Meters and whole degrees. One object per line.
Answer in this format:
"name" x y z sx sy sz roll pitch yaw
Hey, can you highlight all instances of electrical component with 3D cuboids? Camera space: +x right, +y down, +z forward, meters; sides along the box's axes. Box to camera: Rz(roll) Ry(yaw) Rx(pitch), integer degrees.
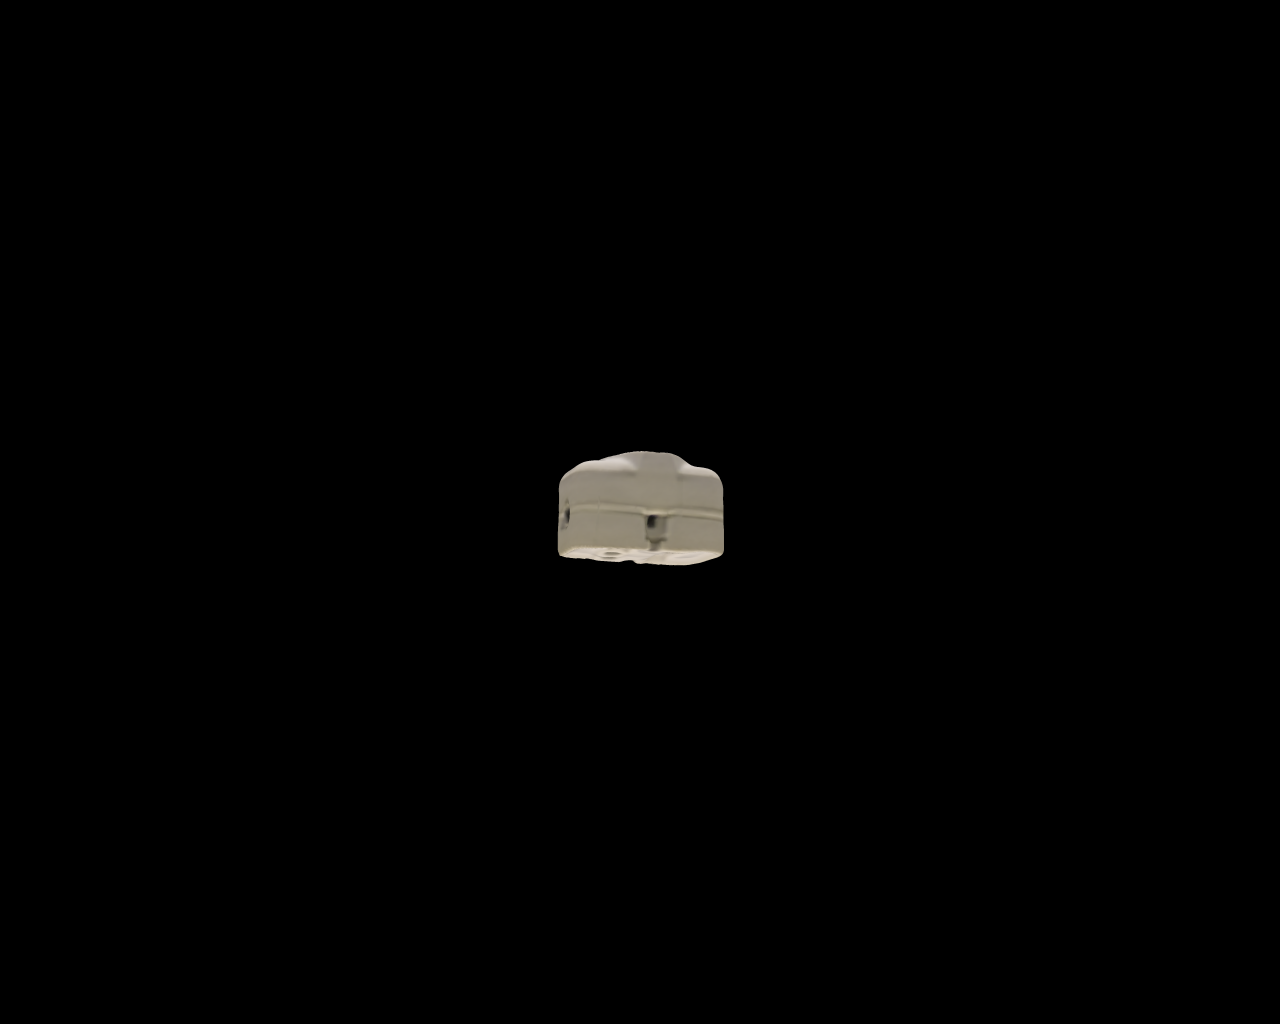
"electrical component" 0.001 -0.003 0.650 0.095 0.059 0.053 4 -11 -20
